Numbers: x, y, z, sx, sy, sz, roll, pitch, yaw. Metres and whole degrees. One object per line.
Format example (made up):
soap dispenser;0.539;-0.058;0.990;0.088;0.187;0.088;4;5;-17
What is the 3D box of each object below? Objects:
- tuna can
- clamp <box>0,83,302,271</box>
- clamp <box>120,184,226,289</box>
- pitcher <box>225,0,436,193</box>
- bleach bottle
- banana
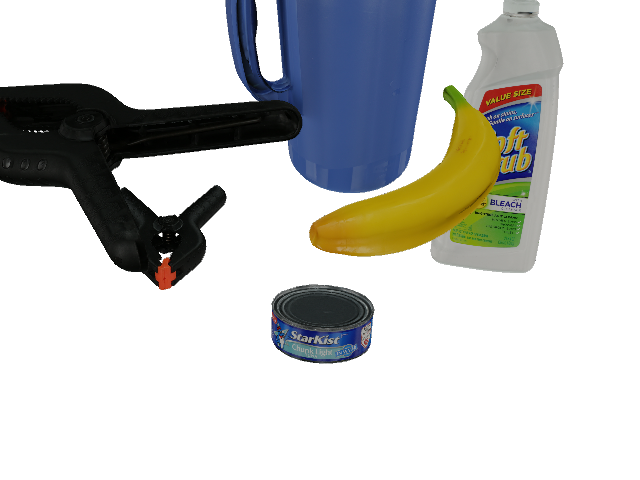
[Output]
tuna can;0.001;0.069;0.893;0.086;0.034;0.086;3;22;-1
clamp;-0.126;-0.061;0.639;0.210;0.036;0.164;22;43;31
clamp;-0.150;-0.011;1.119;0.120;0.039;0.171;-12;38;-8
pitcher;0.017;-0.155;0.857;0.149;0.243;0.145;13;46;12
bleach bottle;0.161;-0.099;0.968;0.103;0.251;0.068;7;22;13
banana;0.068;-0.035;0.682;0.070;0.037;0.197;25;42;19
